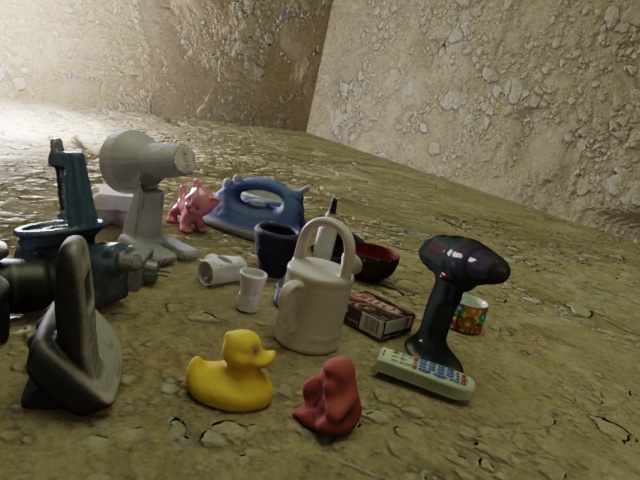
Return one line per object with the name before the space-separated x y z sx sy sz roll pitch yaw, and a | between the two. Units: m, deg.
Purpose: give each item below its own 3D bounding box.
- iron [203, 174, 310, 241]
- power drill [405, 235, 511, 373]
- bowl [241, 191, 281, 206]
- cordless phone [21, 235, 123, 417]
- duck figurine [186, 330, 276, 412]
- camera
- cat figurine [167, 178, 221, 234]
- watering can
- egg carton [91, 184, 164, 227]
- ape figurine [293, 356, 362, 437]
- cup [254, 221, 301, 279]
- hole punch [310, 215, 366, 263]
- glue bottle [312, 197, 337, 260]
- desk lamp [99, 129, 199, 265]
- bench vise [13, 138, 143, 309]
iron | -0.147 -0.081 1.298 0.258 0.141 0.119 14 16 5
power drill | 0.198 0.091 0.859 0.076 0.208 0.229 9 17 -13
bowl | -0.140 -0.087 1.446 0.167 0.075 0.167 12 16 -3
cordless phone | -0.251 0.075 0.608 0.094 0.185 0.147 7 17 -18
duck figurine | -0.100 0.144 0.668 0.104 0.086 0.077 11 16 -6
camera | -0.399 0.056 0.712 0.137 0.101 0.142 0 20 -37
cat figurine | -0.272 -0.079 1.238 0.067 0.118 0.127 -3 22 -44
watering can | 0.000 0.058 0.844 0.100 0.194 0.173 15 16 9
egg carton | -0.407 -0.069 1.188 0.151 0.069 0.107 3 19 -32
ape figurine | 0.015 0.173 0.649 0.076 0.092 0.077 11 16 -7
cup | -0.088 0.018 1.089 0.092 0.095 0.117 7 17 -19
hole punch | 0.046 -0.005 1.278 0.101 0.091 0.108 -1 21 -39
glue bottle | 0.010 0.004 1.073 0.037 0.173 0.078 13 16 1
desk lamp | -0.311 -0.088 1.064 0.202 0.213 0.118 21 18 27
bench vise | -0.334 -0.025 0.820 0.207 0.220 0.121 13 16 3
